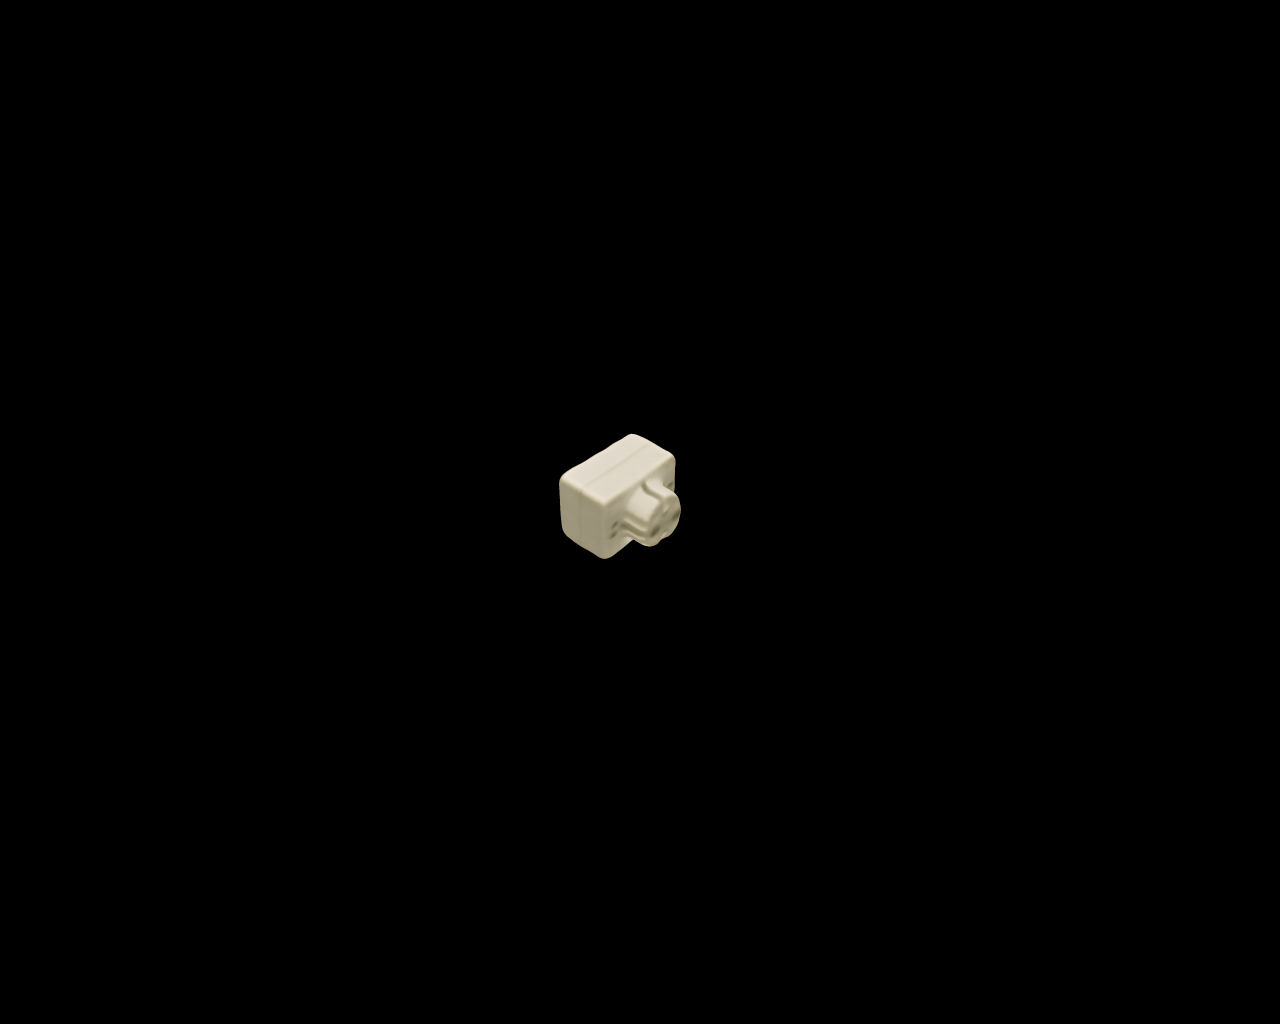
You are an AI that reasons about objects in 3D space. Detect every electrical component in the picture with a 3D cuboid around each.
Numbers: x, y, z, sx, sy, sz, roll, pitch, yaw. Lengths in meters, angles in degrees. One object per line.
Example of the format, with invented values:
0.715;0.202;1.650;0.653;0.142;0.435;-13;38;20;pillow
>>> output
0.001;-0.003;0.650;0.077;0.047;0.066;31;49;31;electrical component
